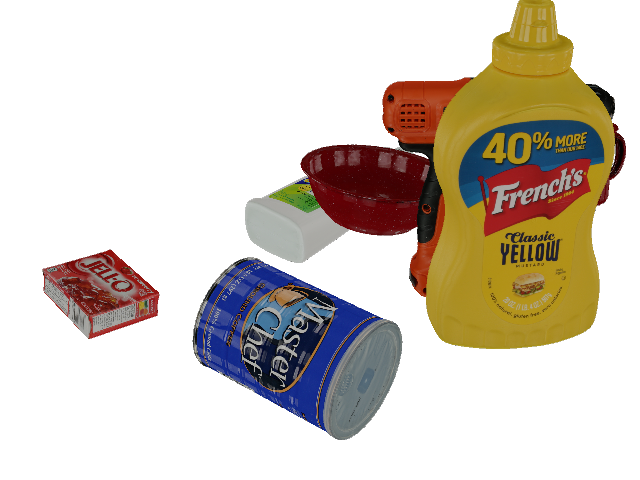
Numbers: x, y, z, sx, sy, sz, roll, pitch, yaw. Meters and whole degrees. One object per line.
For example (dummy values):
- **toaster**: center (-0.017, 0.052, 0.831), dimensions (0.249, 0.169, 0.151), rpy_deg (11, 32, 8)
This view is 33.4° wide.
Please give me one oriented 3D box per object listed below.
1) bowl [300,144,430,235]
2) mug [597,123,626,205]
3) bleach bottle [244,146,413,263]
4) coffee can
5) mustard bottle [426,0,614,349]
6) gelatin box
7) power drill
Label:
- **bowl**: center (0.057, -0.048, 1.109), dimensions (0.162, 0.055, 0.162), rpy_deg (6, 23, -3)
- **mug**: center (0.278, -0.085, 1.146), dimensions (0.117, 0.081, 0.093), rpy_deg (-11, 21, -26)
- **bleach bottle**: center (0.026, -0.062, 1.355), dimensions (0.103, 0.068, 0.250), rpy_deg (25, 43, 34)
- **coffee can**: center (-0.019, 0.086, 0.875), dimensions (0.140, 0.103, 0.102), rpy_deg (24, 12, 28)
- **mustard bottle**: center (0.109, -0.035, 0.580), dimensions (0.096, 0.192, 0.058), rpy_deg (-3, 27, -6)
- **gelatin box**: center (-0.203, 0.047, 0.982), dimensions (0.073, 0.030, 0.089), rpy_deg (-18, 39, -36)
- **power drill**: center (0.144, -0.044, 0.885), dimensions (0.184, 0.188, 0.057), rpy_deg (2, 22, 8)
